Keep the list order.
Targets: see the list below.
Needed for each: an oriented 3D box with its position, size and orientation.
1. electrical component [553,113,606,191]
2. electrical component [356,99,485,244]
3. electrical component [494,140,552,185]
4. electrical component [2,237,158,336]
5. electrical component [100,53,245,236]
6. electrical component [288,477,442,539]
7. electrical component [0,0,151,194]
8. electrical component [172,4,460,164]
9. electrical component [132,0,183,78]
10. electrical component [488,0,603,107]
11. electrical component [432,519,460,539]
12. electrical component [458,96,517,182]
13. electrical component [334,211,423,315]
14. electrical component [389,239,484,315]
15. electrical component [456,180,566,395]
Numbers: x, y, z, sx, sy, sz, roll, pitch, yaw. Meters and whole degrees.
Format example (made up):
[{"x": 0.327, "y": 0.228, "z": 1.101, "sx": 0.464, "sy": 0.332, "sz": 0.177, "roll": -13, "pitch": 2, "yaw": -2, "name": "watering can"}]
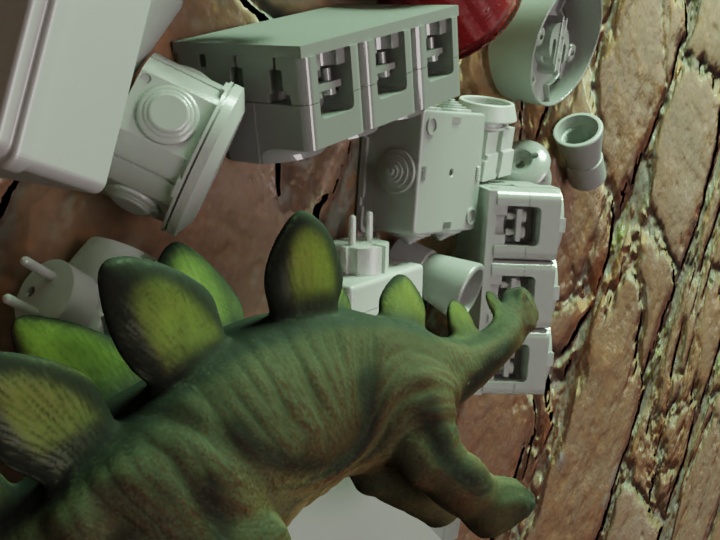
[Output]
[{"x": 0.201, "y": -0.103, "z": 0.968, "sx": 0.044, "sy": 0.044, "sz": 0.065, "roll": -58, "pitch": 145, "yaw": -28, "name": "electrical component"}, {"x": 0.044, "y": -0.069, "z": 0.746, "sx": 0.100, "sy": 0.048, "sz": 0.099, "roll": -8, "pitch": 105, "yaw": -54, "name": "electrical component"}, {"x": 0.136, "y": -0.073, "z": 0.882, "sx": 0.048, "sy": 0.048, "sz": 0.062, "roll": -65, "pitch": 152, "yaw": -20, "name": "electrical component"}, {"x": -0.137, "y": 0.020, "z": 0.516, "sx": 0.079, "sy": 0.043, "sz": 0.077, "roll": 40, "pitch": 66, "yaw": -50, "name": "electrical component"}, {"x": -0.092, "y": -0.061, "z": 0.524, "sx": 0.080, "sy": 0.051, "sz": 0.080, "roll": -62, "pitch": -172, "yaw": 16, "name": "electrical component"}, {"x": -0.035, "y": 0.155, "z": 0.612, "sx": 0.105, "sy": 0.060, "sz": 0.186, "roll": -58, "pitch": 136, "yaw": -22, "name": "electrical component"}, {"x": -0.143, "y": -0.092, "z": 0.422, "sx": 0.056, "sy": 0.109, "sz": 0.108, "roll": 19, "pitch": 83, "yaw": -58, "name": "electrical component"}, {"x": -0.019, "y": -0.109, "z": 0.610, "sx": 0.150, "sy": 0.089, "sz": 0.061, "roll": -29, "pitch": 121, "yaw": -48, "name": "electrical component"}, {"x": -0.109, "y": -0.131, "z": 0.516, "sx": 0.081, "sy": 0.043, "sz": 0.043, "roll": -62, "pitch": 142, "yaw": -24, "name": "electrical component"}, {"x": 0.146, "y": -0.179, "z": 0.849, "sx": 0.099, "sy": 0.064, "sz": 0.099, "roll": -20, "pitch": 115, "yaw": -51, "name": "electrical component"}, {"x": 0.035, "y": 0.223, "z": 0.807, "sx": 0.056, "sy": 0.050, "sz": 0.089, "roll": 6, "pitch": 94, "yaw": -55, "name": "electrical component"}, {"x": 0.092, "y": -0.100, "z": 0.809, "sx": 0.066, "sy": 0.048, "sz": 0.055, "roll": -18, "pitch": 121, "yaw": -52, "name": "electrical component"}, {"x": 0.000, "y": 0.000, "z": 0.702, "sx": 0.083, "sy": 0.047, "sz": 0.075, "roll": -17, "pitch": 112, "yaw": -52, "name": "electrical component"}, {"x": 0.049, "y": 0.004, "z": 0.756, "sx": 0.044, "sy": 0.065, "sz": 0.044, "roll": -50, "pitch": 154, "yaw": -35, "name": "electrical component"}, {"x": 0.111, "y": 0.011, "z": 0.812, "sx": 0.089, "sy": 0.062, "sz": 0.150, "roll": -127, "pitch": -140, "yaw": -77, "name": "electrical component"}]
